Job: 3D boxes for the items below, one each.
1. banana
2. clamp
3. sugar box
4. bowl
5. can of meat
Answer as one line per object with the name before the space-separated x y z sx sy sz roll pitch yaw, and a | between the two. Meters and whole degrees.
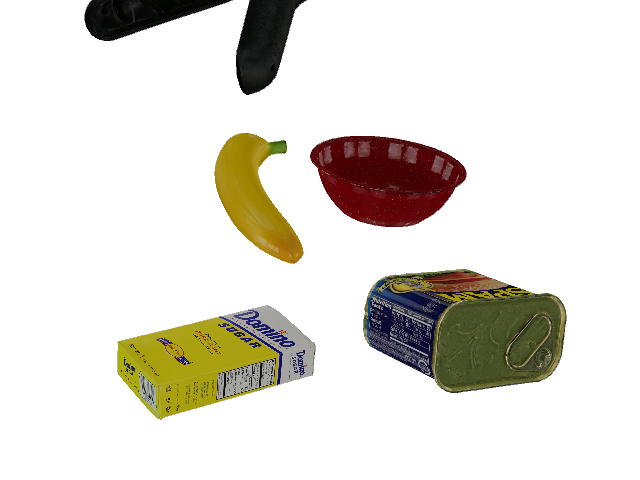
banana | -0.056 -0.046 0.912 0.069 0.037 0.198 2 34 -7
clamp | -0.025 -0.136 0.555 0.171 0.039 0.120 -40 56 -22
sugar box | -0.103 0.117 1.062 0.175 0.048 0.093 -15 32 -31
bowl | 0.067 -0.056 1.102 0.162 0.055 0.162 5 24 -2
can of meat | 0.090 0.054 0.682 0.101 0.057 0.084 -3 13 -31
